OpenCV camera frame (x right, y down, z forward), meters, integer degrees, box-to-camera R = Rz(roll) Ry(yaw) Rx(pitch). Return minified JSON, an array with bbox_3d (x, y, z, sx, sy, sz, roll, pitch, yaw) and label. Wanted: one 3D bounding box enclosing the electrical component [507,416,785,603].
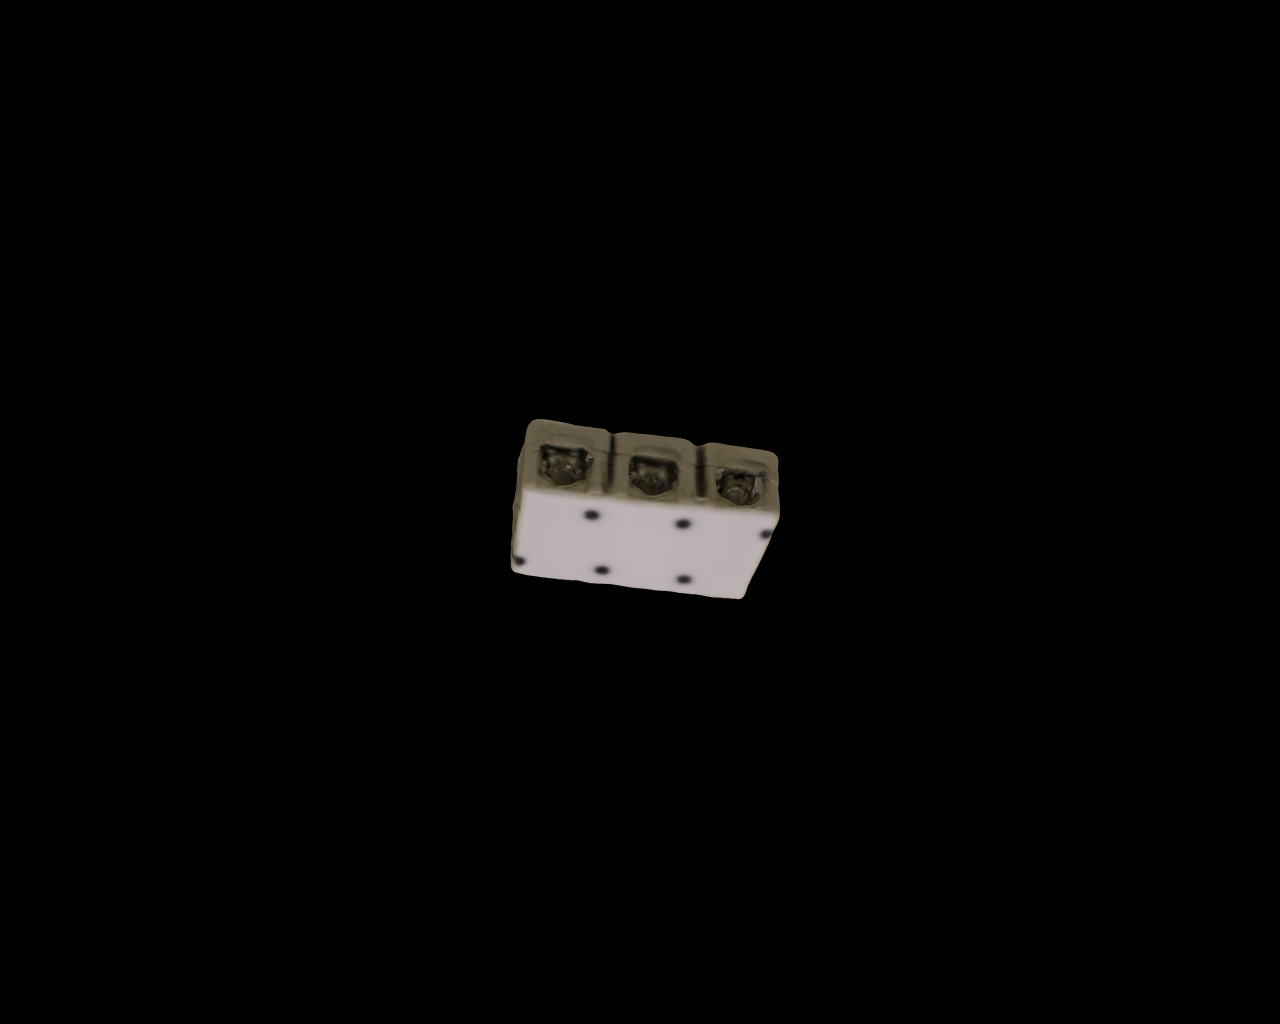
[{"bbox_3d":[0.001,-0.003,0.650,0.150,0.062,0.089,7,-39,-9],"label":"electrical component"}]
